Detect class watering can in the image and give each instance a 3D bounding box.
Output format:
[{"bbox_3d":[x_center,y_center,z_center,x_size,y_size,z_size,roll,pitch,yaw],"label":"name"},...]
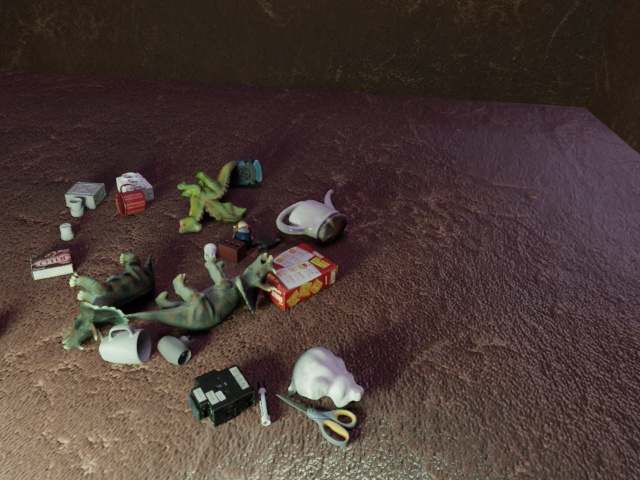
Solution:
[{"bbox_3d":[0.006,-0.093,1.850,0.226,0.102,0.352,26,39,31],"label":"watering can"}]

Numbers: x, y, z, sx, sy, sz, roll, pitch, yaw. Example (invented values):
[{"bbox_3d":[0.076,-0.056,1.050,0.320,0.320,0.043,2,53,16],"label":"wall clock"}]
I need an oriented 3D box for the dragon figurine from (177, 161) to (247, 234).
[{"bbox_3d":[-0.378,-0.152,1.915,0.244,0.119,0.417,42,50,10],"label":"dragon figurine"}]

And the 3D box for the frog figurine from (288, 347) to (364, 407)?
[{"bbox_3d":[0.021,0.321,1.188,0.160,0.122,0.138,10,11,33],"label":"frog figurine"}]
